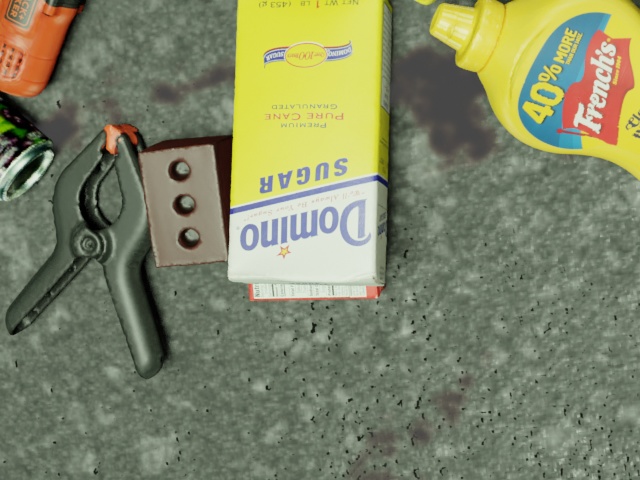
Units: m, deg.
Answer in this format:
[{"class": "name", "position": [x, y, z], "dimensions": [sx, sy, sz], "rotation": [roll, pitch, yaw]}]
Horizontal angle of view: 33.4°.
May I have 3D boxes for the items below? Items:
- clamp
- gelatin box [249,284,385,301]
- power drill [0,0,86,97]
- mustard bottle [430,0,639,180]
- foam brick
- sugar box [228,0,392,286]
[{"class": "clamp", "position": [-0.141, 0.010, 0.726], "dimensions": [0.120, 0.039, 0.171], "rotation": [23, 106, 7]}, {"class": "gelatin box", "position": [-0.005, 0.001, 0.697], "dimensions": [0.089, 0.030, 0.073], "rotation": [-2, 103, 14]}, {"class": "power drill", "position": [-0.231, -0.209, 0.691], "dimensions": [0.188, 0.057, 0.184], "rotation": [27, 107, 7]}, {"class": "mustard bottle", "position": [0.153, -0.092, 0.599], "dimensions": [0.191, 0.058, 0.096], "rotation": [19, 119, -6]}, {"class": "foam brick", "position": [-0.081, -0.027, 0.697], "dimensions": [0.053, 0.051, 0.078], "rotation": [-5, 100, 14]}, {"class": "sugar box", "position": [-0.005, -0.061, 0.652], "dimensions": [0.093, 0.048, 0.176], "rotation": [0, 83, 14]}]
